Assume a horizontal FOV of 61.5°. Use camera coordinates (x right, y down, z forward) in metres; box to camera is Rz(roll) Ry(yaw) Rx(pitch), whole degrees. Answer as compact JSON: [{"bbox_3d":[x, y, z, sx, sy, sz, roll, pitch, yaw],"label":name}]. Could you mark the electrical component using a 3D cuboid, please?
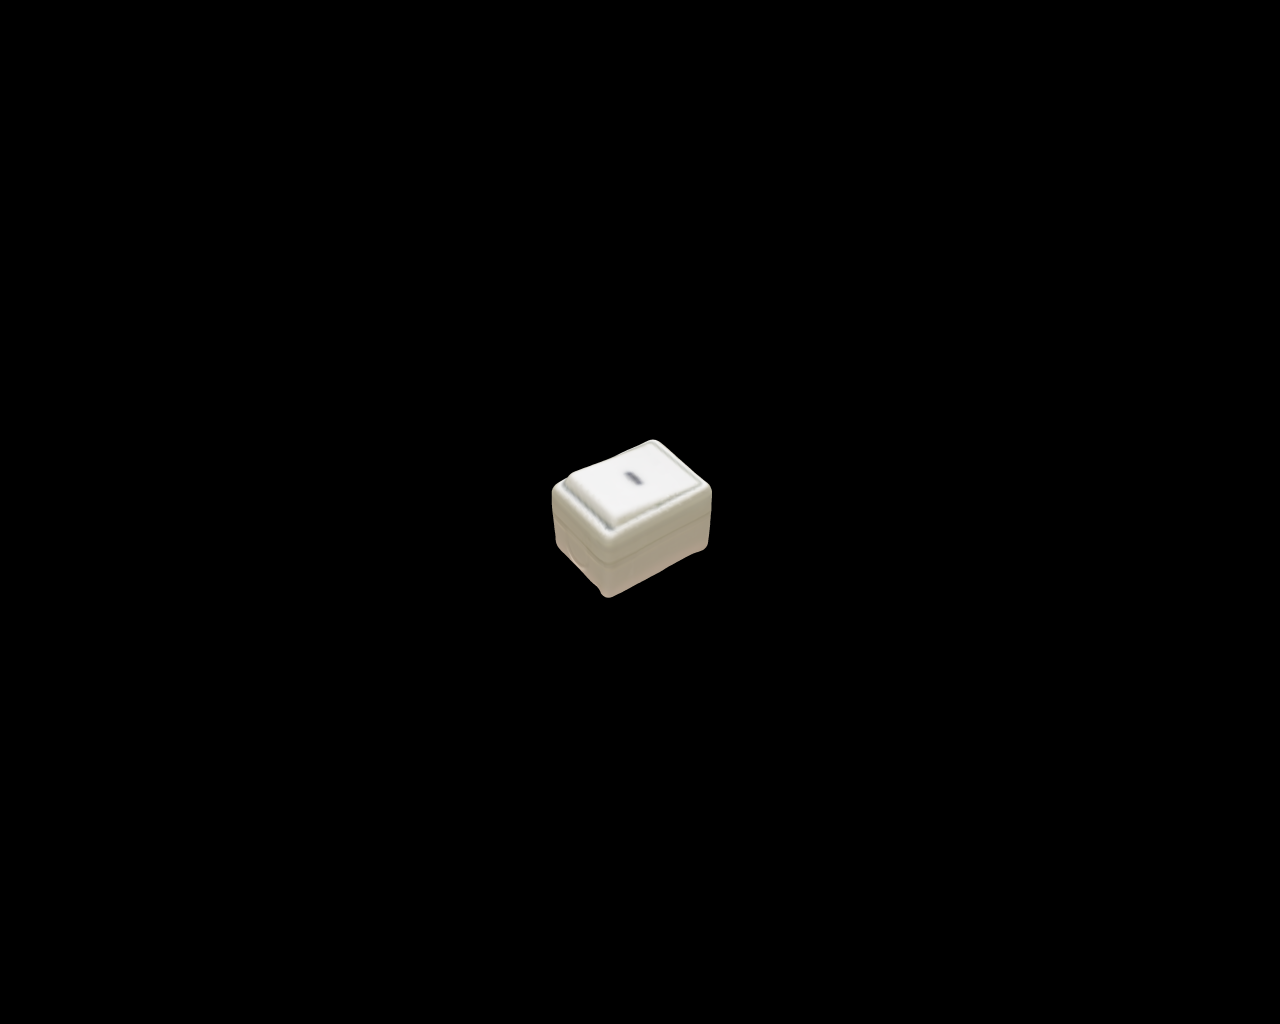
[{"bbox_3d":[0.001,-0.003,0.650,0.096,0.061,0.062,-27,50,-25],"label":"electrical component"}]
